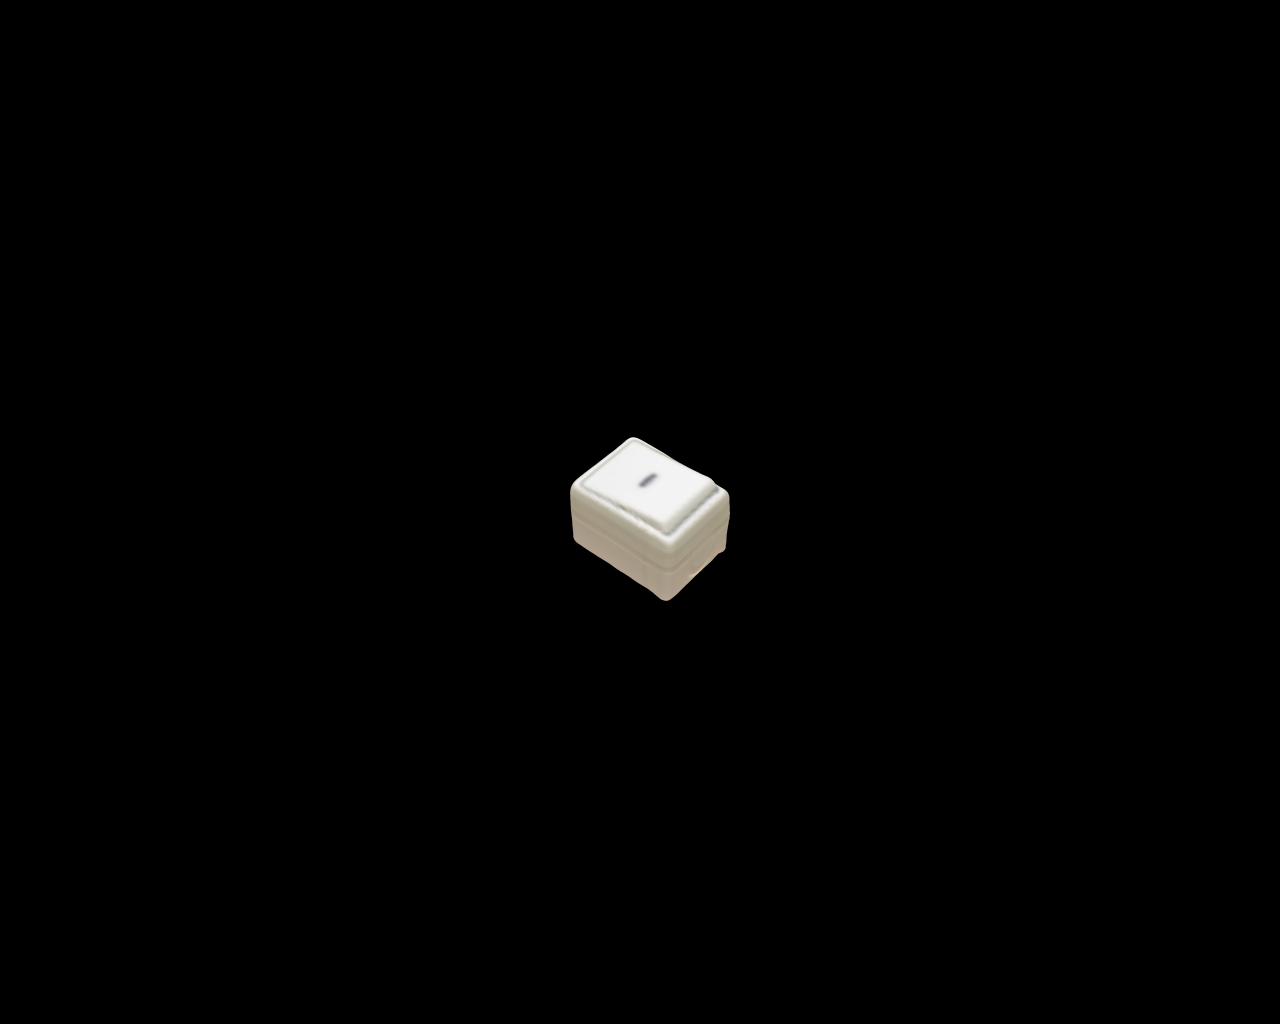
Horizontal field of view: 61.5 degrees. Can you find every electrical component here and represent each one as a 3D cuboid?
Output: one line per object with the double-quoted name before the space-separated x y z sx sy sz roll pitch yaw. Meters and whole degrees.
"electrical component" 0.001 -0.003 0.650 0.096 0.061 0.062 32 55 27
